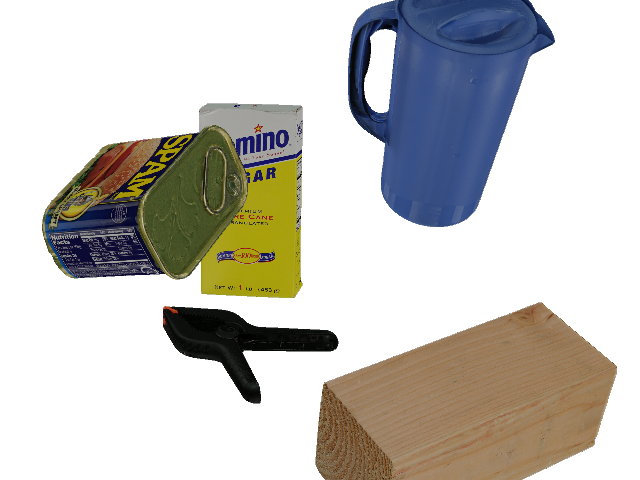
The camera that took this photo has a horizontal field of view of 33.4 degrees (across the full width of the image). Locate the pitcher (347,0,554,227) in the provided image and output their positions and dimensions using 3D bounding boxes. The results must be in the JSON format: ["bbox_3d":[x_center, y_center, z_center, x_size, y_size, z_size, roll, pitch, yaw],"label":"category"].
[{"bbox_3d":[0.117,-0.133,1.063,0.144,0.243,0.149,-31,57,-32],"label":"pitcher"}]

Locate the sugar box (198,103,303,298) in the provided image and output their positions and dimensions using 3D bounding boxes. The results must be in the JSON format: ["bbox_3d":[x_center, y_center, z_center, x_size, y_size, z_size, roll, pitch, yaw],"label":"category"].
[{"bbox_3d":[-0.064,-0.037,0.991,0.093,0.176,0.048,2,16,7],"label":"sugar box"}]

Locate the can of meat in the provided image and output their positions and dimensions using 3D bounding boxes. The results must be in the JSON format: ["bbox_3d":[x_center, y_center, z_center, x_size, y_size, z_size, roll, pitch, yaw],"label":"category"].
[{"bbox_3d":[-0.105,-0.022,0.640,0.084,0.057,0.102,-4,35,32],"label":"can of meat"}]

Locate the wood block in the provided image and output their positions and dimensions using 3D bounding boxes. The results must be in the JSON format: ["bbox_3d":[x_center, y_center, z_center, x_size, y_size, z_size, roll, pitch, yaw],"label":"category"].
[{"bbox_3d":[0.108,0.133,0.802,0.205,0.090,0.091,-17,40,-28],"label":"wood block"}]

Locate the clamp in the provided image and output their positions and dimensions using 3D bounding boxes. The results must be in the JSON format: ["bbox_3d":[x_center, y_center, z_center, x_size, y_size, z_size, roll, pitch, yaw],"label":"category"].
[{"bbox_3d":[-0.106,0.122,1.235,0.210,0.036,0.164,14,25,24],"label":"clamp"}]
